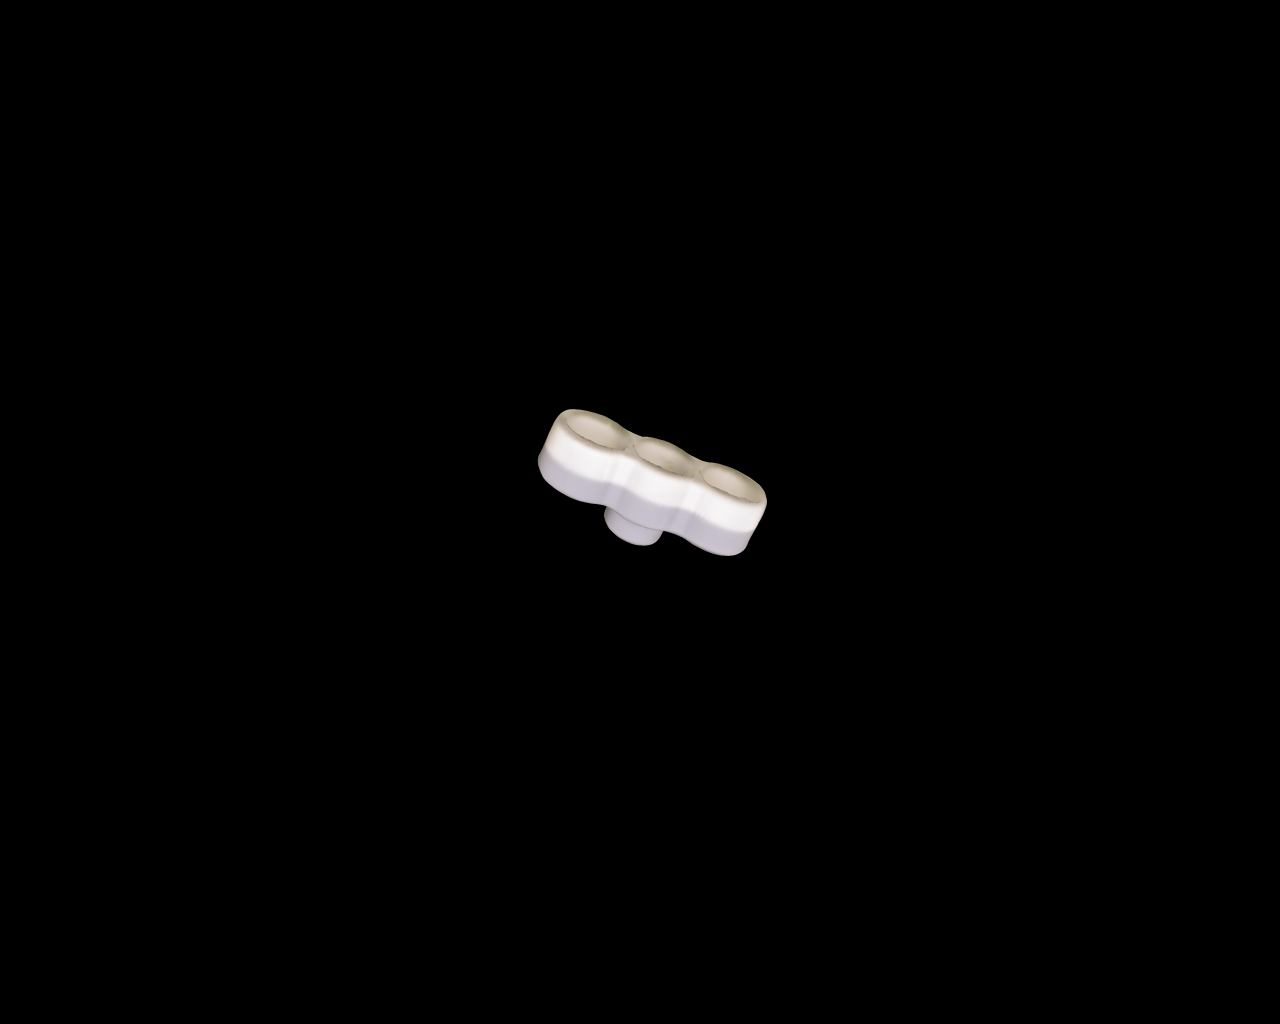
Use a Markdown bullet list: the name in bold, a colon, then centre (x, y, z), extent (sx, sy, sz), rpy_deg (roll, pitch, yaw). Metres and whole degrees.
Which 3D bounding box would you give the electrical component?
- **electrical component**: centre (0.001, -0.003, 0.650), extent (0.138, 0.073, 0.052), rpy_deg (21, 25, -10)
